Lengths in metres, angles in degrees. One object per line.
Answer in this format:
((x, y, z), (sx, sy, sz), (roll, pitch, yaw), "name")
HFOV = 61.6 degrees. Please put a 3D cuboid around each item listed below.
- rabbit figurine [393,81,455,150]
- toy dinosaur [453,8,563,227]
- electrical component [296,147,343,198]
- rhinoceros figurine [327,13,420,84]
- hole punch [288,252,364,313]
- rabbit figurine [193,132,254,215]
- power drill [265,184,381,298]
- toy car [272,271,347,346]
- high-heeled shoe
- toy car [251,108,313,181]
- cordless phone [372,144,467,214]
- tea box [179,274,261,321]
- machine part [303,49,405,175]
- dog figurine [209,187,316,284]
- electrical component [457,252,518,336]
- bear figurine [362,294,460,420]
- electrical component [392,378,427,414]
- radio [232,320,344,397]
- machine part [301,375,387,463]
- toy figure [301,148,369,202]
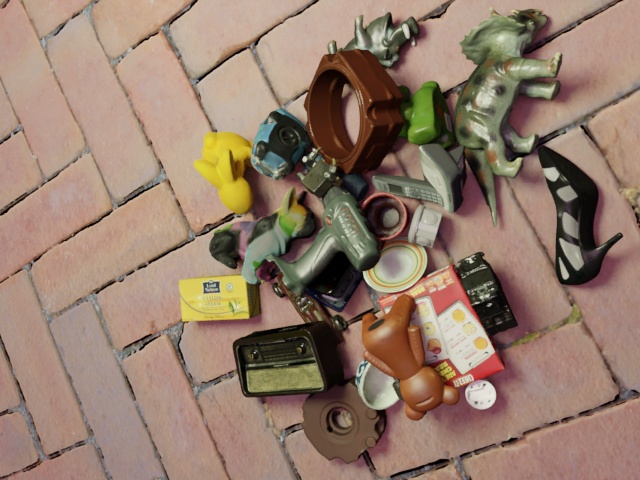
((0.155, -0.234, 1.048), (0.170, 0.121, 0.159), (-15, 83, 33), "rabbit figurine")
((0.319, -0.243, 0.996), (0.192, 0.131, 0.404), (27, 104, 28), "toy dinosaur")
((-0.002, -0.129, 1.033), (0.078, 0.045, 0.102), (-42, 46, 3), "electrical component")
((0.106, -0.390, 1.080), (0.190, 0.073, 0.112), (-29, 81, 17), "rhinoceros figurine")
((0.020, 0.074, 1.102), (0.116, 0.092, 0.142), (21, 69, 36), "hole punch")
((-0.183, -0.140, 1.125), (0.122, 0.162, 0.173), (-19, 69, 10), "rabbit figurine")
((-0.002, -0.003, 1.040), (0.207, 0.086, 0.232), (-38, 59, 2), "power drill")
((-0.024, 0.143, 1.146), (0.089, 0.053, 0.202), (-36, 79, 13), "toy car")
((0.443, -0.043, 0.993), (0.145, 0.086, 0.249), (-52, 55, 43), "high-heeled shoe")
((-0.091, -0.183, 1.108), (0.109, 0.162, 0.103), (32, 145, -17), "toy car")
((0.182, -0.125, 1.025), (0.184, 0.146, 0.089), (11, 68, 22), "cordless phone")
((-0.224, 0.128, 1.202), (0.170, 0.068, 0.098), (-7, 89, 19), "tea box")
((0.057, -0.241, 1.029), (0.201, 0.087, 0.201), (62, 147, 24), "machine part")
((-0.115, -0.026, 1.147), (0.192, 0.108, 0.219), (33, 96, 18), "dog figurine")
((0.311, 0.105, 0.990), (0.058, 0.134, 0.115), (-25, 40, 20), "electrical component")
((0.166, 0.219, 0.992), (0.120, 0.132, 0.195), (-36, 98, 22), "bear figurine")
((0.174, 0.299, 1.048), (0.063, 0.021, 0.093), (12, 135, 54), "electrical component")
((-0.072, 0.250, 1.121), (0.230, 0.073, 0.131), (-15, 89, 33), "radio")
((0.046, 0.373, 1.124), (0.180, 0.056, 0.179), (0, 91, 20), "machine part")
((0.028, -0.134, 1.119), (0.155, 0.057, 0.064), (33, 75, 19), "toy figure")
